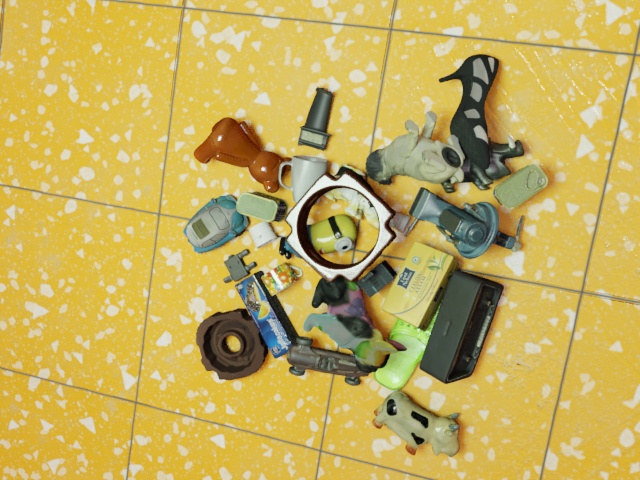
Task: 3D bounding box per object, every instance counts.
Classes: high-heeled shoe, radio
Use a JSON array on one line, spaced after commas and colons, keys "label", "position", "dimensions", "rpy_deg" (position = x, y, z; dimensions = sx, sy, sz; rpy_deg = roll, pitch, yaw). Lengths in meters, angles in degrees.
[{"label": "high-heeled shoe", "position": [0.341, -0.268, 1.110], "dimensions": [0.145, 0.086, 0.248], "rpy_deg": [-17, 78, -11]}, {"label": "radio", "position": [0.304, 0.184, 1.144], "dimensions": [0.073, 0.131, 0.229], "rpy_deg": [26, 101, 41]}]

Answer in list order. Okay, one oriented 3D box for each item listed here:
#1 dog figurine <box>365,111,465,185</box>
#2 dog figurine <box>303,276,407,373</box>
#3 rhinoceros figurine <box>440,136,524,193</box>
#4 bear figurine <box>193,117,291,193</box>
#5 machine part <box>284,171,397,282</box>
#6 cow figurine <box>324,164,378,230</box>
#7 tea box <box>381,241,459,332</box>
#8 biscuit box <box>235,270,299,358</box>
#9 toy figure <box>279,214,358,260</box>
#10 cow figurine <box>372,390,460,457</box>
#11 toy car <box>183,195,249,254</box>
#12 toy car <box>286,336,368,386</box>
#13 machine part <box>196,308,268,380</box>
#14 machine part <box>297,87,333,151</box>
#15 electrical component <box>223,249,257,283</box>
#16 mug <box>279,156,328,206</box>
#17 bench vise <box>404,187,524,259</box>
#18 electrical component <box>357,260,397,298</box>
[{"label": "dog figurine", "position": [0.195, -0.152, 1.135], "dimensions": [0.172, 0.121, 0.190], "rpy_deg": [62, 143, 15]}, {"label": "dog figurine", "position": [0.089, 0.180, 1.180], "dimensions": [0.219, 0.108, 0.191], "rpy_deg": [19, 90, 24]}, {"label": "rhinoceros figurine", "position": [0.337, -0.162, 1.147], "dimensions": [0.190, 0.073, 0.112], "rpy_deg": [-12, 79, 17]}, {"label": "bear figurine", "position": [-0.170, -0.191, 1.241], "dimensions": [0.195, 0.132, 0.120], "rpy_deg": [37, 65, -22]}, {"label": "machine part", "position": [0.045, -0.027, 1.129], "dimensions": [0.201, 0.087, 0.201], "rpy_deg": [42, 101, 6]}, {"label": "cow figurine", "position": [0.093, -0.095, 1.198], "dimensions": [0.167, 0.068, 0.098], "rpy_deg": [36, 94, 15]}, {"label": "tea box", "position": [0.217, 0.100, 1.160], "dimensions": [0.098, 0.068, 0.169], "rpy_deg": [23, 85, 31]}, {"label": "biscuit box", "position": [-0.122, 0.176, 1.275], "dimensions": [0.059, 0.063, 0.202], "rpy_deg": [-30, 89, 14]}, {"label": "toy figure", "position": [-0.004, -0.004, 1.225], "dimensions": [0.180, 0.082, 0.089], "rpy_deg": [-9, 95, 15]}, {"label": "cow figurine", "position": [0.230, 0.415, 1.214], "dimensions": [0.195, 0.085, 0.127], "rpy_deg": [35, 107, 8]}, {"label": "toy car", "position": [-0.259, -0.035, 1.266], "dimensions": [0.162, 0.103, 0.109], "rpy_deg": [-31, 87, 11]}, {"label": "toy car", "position": [0.023, 0.281, 1.236], "dimensions": [0.202, 0.053, 0.089], "rpy_deg": [14, 95, -10]}, {"label": "machine part", "position": [-0.211, 0.251, 1.304], "dimensions": [0.179, 0.056, 0.179], "rpy_deg": [1, 96, 11]}, {"label": "machine part", "position": [-0.005, -0.276, 1.224], "dimensions": [0.084, 0.039, 0.138], "rpy_deg": [15, 100, 19]}, {"label": "electrical component", "position": [-0.203, 0.065, 1.302], "dimensions": [0.094, 0.021, 0.063], "rpy_deg": [-31, 88, 13]}, {"label": "mug", "position": [-0.039, -0.133, 1.215], "dimensions": [0.109, 0.081, 0.107], "rpy_deg": [0, 106, -20]}, {"label": "bench vise", "position": [0.312, -0.028, 1.126], "dimensions": [0.240, 0.224, 0.128], "rpy_deg": [18, 93, -22]}, {"label": "electrical component", "position": [0.125, 0.086, 1.186], "dimensions": [0.075, 0.119, 0.048], "rpy_deg": [-40, 86, 10]}]
